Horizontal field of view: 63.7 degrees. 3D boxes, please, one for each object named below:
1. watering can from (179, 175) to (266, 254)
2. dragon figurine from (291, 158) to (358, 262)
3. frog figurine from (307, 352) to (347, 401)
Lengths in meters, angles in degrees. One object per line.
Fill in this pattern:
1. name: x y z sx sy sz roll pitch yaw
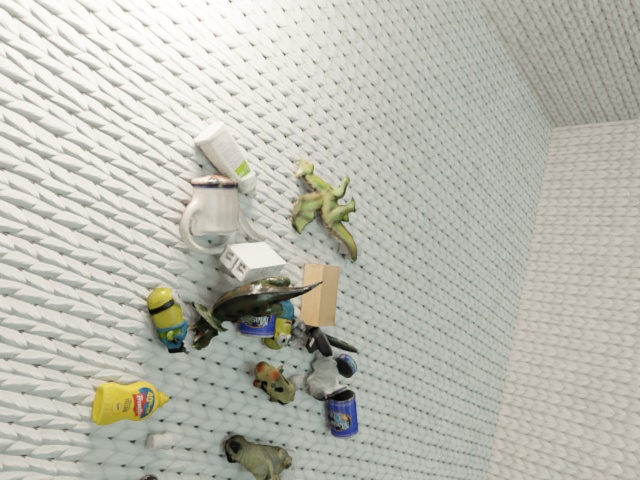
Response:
1. watering can: -0.274 -0.076 1.497 0.104 0.223 0.349 4 6 32
2. dragon figurine: 0.005 -0.091 1.801 0.244 0.407 0.122 -16 9 -25
3. frog figurine: 0.009 0.478 1.814 0.138 0.162 0.120 -11 -27 -38
